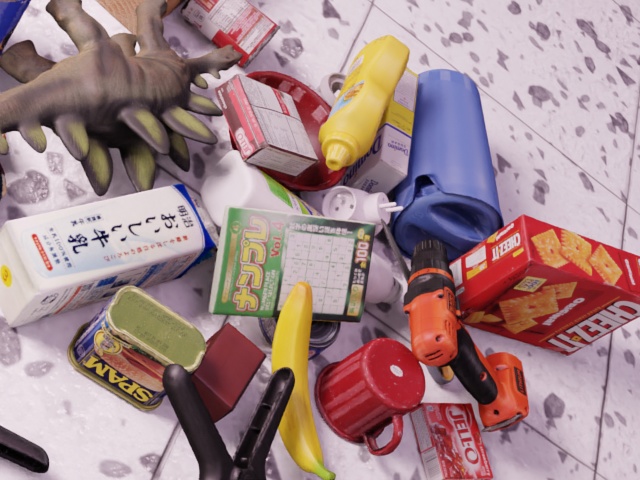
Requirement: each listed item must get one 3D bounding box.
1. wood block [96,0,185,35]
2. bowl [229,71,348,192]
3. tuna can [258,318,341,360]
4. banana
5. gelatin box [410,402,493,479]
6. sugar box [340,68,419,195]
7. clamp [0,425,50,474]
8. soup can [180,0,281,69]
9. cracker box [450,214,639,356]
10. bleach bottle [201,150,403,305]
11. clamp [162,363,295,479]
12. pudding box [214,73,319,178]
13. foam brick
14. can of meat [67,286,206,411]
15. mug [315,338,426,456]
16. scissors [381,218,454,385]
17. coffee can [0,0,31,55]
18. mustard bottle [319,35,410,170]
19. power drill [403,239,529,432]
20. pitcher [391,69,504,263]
[{"bbox_3d":[-0.174,-0.337,1.255,0.090,0.091,0.205,42,44,-7],"label":"wood block"},{"bbox_3d":[-0.047,-0.113,1.225,0.161,0.055,0.162,20,51,-27],"label":"bowl"},{"bbox_3d":[-0.021,0.082,1.125,0.086,0.034,0.086,20,50,-26],"label":"tuna can"},{"bbox_3d":[-0.019,0.143,1.051,0.037,0.070,0.198,9,66,-49],"label":"banana"},{"bbox_3d":[0.143,0.221,1.160,0.073,0.030,0.089,7,57,-35],"label":"gelatin box"},{"bbox_3d":[0.071,-0.126,1.301,0.048,0.093,0.176,29,46,-18],"label":"sugar box"},{"bbox_3d":[-0.309,0.152,0.846,0.171,0.039,0.120,46,38,2],"label":"clamp"},{"bbox_3d":[-0.107,-0.262,1.273,0.102,0.069,0.068,41,44,-8],"label":"soup can"},{"bbox_3d":[0.271,0.061,1.277,0.213,0.164,0.072,18,53,-28],"label":"cracker box"},{"bbox_3d":[-0.008,0.001,1.158,0.250,0.068,0.103,32,15,-33],"label":"bleach bottle"},{"bbox_3d":[-0.083,0.206,0.937,0.164,0.036,0.210,20,68,-49],"label":"clamp"},{"bbox_3d":[-0.056,-0.119,1.128,0.113,0.039,0.090,10,54,-59],"label":"pudding box"},{"bbox_3d":[-0.098,0.129,1.018,0.051,0.053,0.078,42,43,-9],"label":"foam brick"},{"bbox_3d":[-0.164,0.098,0.965,0.102,0.084,0.057,35,44,-14],"label":"can of meat"},{"bbox_3d":[0.057,0.163,1.096,0.093,0.082,0.117,10,56,-34],"label":"mug"},{"bbox_3d":[0.123,0.065,1.225,0.096,0.016,0.202,-16,90,-54],"label":"scissors"},{"bbox_3d":[-0.335,-0.231,1.018,0.102,0.141,0.103,20,50,-27],"label":"coffee can"},{"bbox_3d":[0.043,-0.146,1.207,0.058,0.096,0.191,36,47,-13],"label":"mustard bottle"},{"bbox_3d":[0.157,0.107,1.175,0.187,0.057,0.184,48,28,-27],"label":"power drill"},{"bbox_3d":[0.157,-0.090,1.331,0.145,0.149,0.243,13,49,-12],"label":"pitcher"}]
